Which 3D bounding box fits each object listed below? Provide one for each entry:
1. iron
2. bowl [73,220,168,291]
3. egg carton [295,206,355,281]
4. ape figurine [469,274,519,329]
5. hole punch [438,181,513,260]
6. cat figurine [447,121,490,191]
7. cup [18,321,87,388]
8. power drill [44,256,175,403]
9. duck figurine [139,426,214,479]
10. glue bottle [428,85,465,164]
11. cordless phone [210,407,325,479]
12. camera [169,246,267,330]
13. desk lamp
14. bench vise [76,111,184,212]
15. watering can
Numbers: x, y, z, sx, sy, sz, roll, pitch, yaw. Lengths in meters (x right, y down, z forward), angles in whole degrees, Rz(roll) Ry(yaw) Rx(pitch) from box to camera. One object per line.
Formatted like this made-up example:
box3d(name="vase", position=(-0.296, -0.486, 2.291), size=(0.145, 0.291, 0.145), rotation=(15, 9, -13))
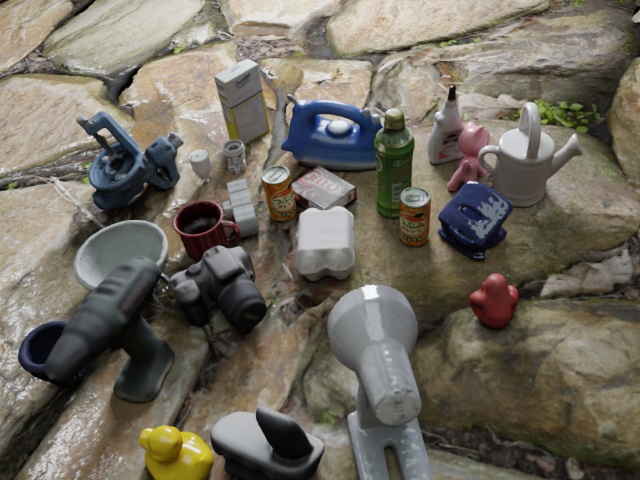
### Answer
box3d(name="iron", position=(0.047, -0.232, 1.191), size=(0.257, 0.142, 0.119), rotation=(9, 49, 15))
box3d(name="bowl", position=(-0.346, 0.047, 1.027), size=(0.167, 0.075, 0.167), rotation=(-3, 47, 4))
box3d(name="egg carton", position=(0.009, 0.004, 1.028), size=(0.107, 0.069, 0.150), rotation=(-4, 47, 4))
box3d(name="ape figurine", position=(0.276, 0.089, 0.902), size=(0.077, 0.092, 0.076), rotation=(4, 48, 11))
box3d(name="hole punch", position=(0.274, -0.036, 1.018), size=(0.101, 0.091, 0.108), rotation=(-34, 53, -23))
box3d(name="cat figurine", position=(0.296, -0.169, 1.120), size=(0.067, 0.118, 0.128), rotation=(14, 51, 19))
box3d(name="cup", position=(-0.395, 0.194, 0.885), size=(0.092, 0.095, 0.117), rotation=(-36, 53, -24))
box3d(name="power drill", position=(-0.290, 0.147, 0.837), size=(0.075, 0.209, 0.230), rotation=(6, 49, 13))
box3d(name="duck figurine", position=(-0.200, 0.288, 0.781), size=(0.104, 0.086, 0.077), rotation=(13, 50, 18))
box3d(name="glue bottle", position=(0.257, -0.232, 1.145), size=(0.078, 0.173, 0.037), rotation=(-19, 48, -10))
box3d(name="cordless phone", position=(-0.075, 0.245, 0.737), size=(0.147, 0.185, 0.094), rotation=(12, 50, 18))
box3d(name="camera", position=(-0.161, 0.086, 0.951), size=(0.143, 0.101, 0.136), rotation=(-28, 50, -18))
box3d(name="desk lamp", position=(0.085, 0.195, 0.745), size=(0.118, 0.214, 0.203), rotation=(-11, 47, -3))
box3d(name="bench vise", position=(-0.386, -0.183, 1.145), size=(0.121, 0.220, 0.208), rotation=(26, 55, 27))
box3d(name="watering can", position=(0.385, -0.164, 1.052), size=(0.173, 0.194, 0.100), rotation=(-15, 47, -7))
